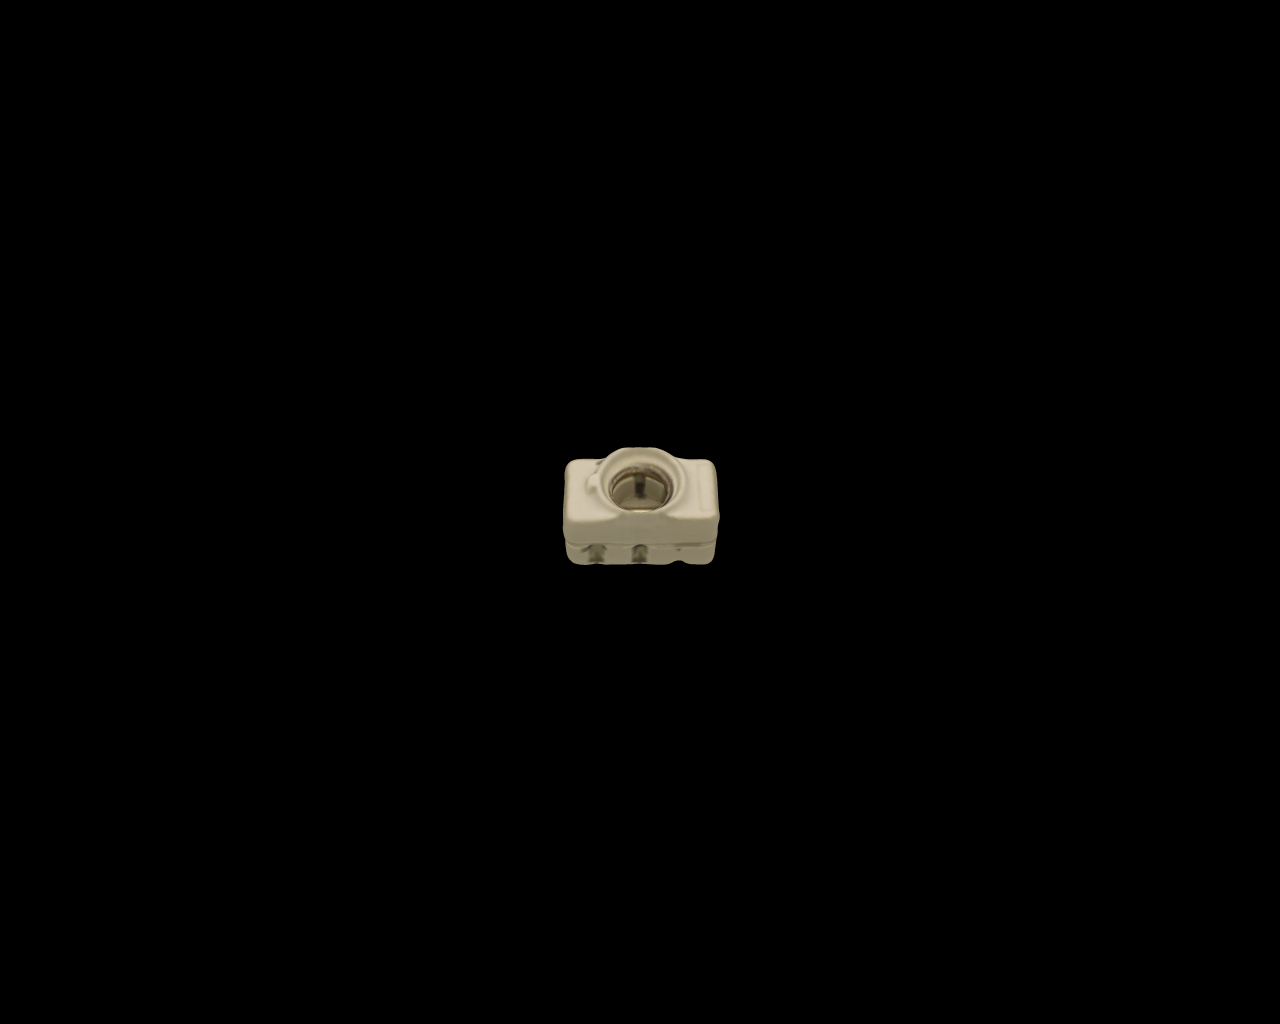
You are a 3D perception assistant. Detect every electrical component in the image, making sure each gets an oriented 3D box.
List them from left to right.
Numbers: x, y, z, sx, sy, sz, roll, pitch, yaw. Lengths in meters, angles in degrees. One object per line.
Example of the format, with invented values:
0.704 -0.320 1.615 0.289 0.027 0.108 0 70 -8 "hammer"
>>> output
0.001 -0.003 0.650 0.089 0.050 0.055 0 -37 0 "electrical component"
